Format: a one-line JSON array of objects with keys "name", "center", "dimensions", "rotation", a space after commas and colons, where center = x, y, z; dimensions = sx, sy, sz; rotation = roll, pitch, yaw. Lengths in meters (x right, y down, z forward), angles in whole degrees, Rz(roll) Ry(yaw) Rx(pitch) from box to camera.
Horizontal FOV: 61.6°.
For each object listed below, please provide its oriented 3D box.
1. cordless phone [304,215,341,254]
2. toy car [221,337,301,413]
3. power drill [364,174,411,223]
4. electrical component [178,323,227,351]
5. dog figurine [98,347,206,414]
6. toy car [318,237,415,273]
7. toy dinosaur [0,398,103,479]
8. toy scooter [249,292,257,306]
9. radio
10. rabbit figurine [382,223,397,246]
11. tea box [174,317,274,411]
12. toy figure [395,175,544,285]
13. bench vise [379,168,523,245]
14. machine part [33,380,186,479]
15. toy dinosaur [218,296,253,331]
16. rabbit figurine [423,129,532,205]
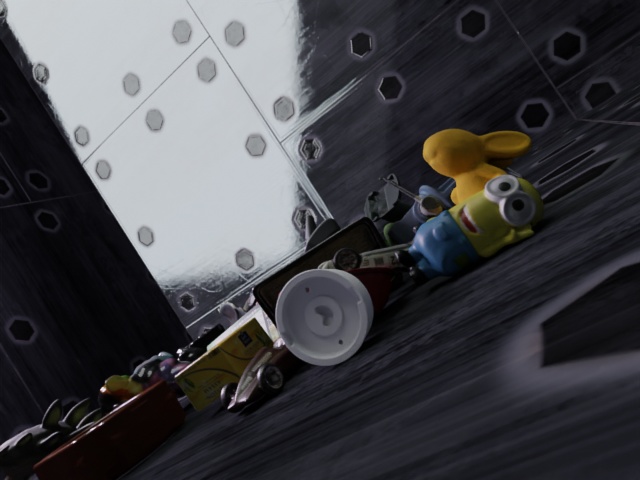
[{"name": "cordless phone", "center": [-0.003, -0.004, 1.064], "dimensions": [0.089, 0.184, 0.146], "rotation": [-6, -43, -8]}, {"name": "toy car", "center": [-0.058, 0.164, 0.729], "dimensions": [0.089, 0.053, 0.202], "rotation": [-30, -1, 33]}, {"name": "power drill", "center": [0.213, -0.066, 1.127], "dimensions": [0.207, 0.086, 0.232], "rotation": [15, -39, -35]}, {"name": "electrical component", "center": [-0.237, 0.259, 1.231], "dimensions": [0.134, 0.115, 0.058], "rotation": [-35, 1, -3]}, {"name": "dog figurine", "center": [-0.334, 0.294, 1.089], "dimensions": [0.192, 0.108, 0.219], "rotation": [-12, -2, 19]}, {"name": "toy car", "center": [0.095, 0.032, 0.786], "dimensions": [0.202, 0.056, 0.073], "rotation": [-11, -10, -5]}, {"name": "toy dinosaur", "center": [-0.489, 0.402, 1.016], "dimensions": [0.198, 0.105, 0.471], "rotation": [-44, -15, -12]}, {"name": "toy scooter", "center": [-0.096, 0.137, 1.137], "dimensions": [0.075, 0.135, 0.183], "rotation": [-61, -20, 3]}, {"name": "radio", "center": [0.016, 0.073, 0.899], "dimensions": [0.230, 0.131, 0.073], "rotation": [-33, -1, 1]}, {"name": "rabbit figurine", "center": [0.127, 0.020, 1.090], "dimensions": [0.170, 0.121, 0.159], "rotation": [-17, -14, -20]}, {"name": "tea box", "center": [-0.149, 0.197, 0.876], "dimensions": [0.098, 0.068, 0.169], "rotation": [-36, -3, 15]}, {"name": "toy figure", "center": [0.183, -0.012, 0.660], "dimensions": [0.180, 0.082, 0.089], "rotation": [-36, 0, 16]}, {"name": "bench vise", "center": [0.219, -0.069, 0.919], "dimensions": [0.240, 0.129, 0.223], "rotation": [-45, -29, -4]}, {"name": "machine part", "center": [-0.334, 0.328, 0.876], "dimensions": [0.201, 0.087, 0.201], "rotation": [-32, -1, 29]}, {"name": "toy dinosaur", "center": [-0.096, 0.138, 1.352], "dimensions": [0.405, 0.131, 0.192], "rotation": [-40, -19, 0]}, {"name": "rabbit figurine", "center": [0.226, -0.091, 0.764], "dimensions": [0.162, 0.173, 0.122], "rotation": [-37, -5, -5]}]
